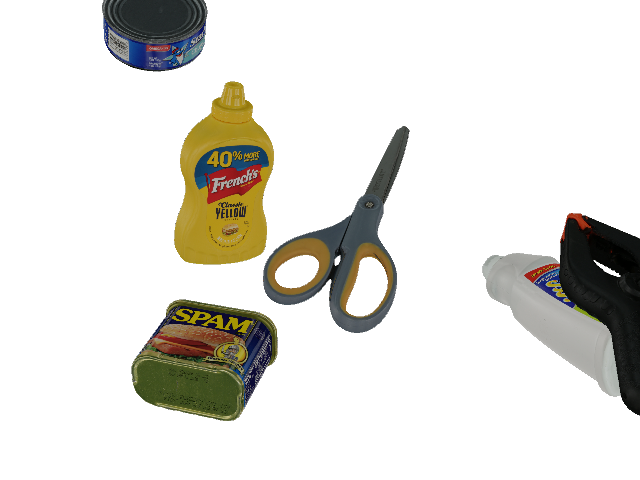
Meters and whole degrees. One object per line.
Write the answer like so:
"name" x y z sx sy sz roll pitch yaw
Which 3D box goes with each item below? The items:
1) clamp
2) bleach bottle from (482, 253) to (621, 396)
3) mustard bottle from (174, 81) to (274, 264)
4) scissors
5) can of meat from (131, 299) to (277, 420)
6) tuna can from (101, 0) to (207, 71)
"clamp" 0.228 0.043 0.731 0.120 0.039 0.171 -3 45 -19
"bleach bottle" 0.232 0.064 1.028 0.102 0.068 0.251 -15 22 -22
"mustard bottle" -0.096 -0.070 1.095 0.096 0.192 0.058 -5 30 -22
"scissors" 0.014 -0.016 0.735 0.096 0.016 0.201 2 44 3
"can of meat" -0.097 0.099 0.891 0.102 0.057 0.083 9 31 13
"tuna can" -0.138 -0.179 0.887 0.086 0.086 0.034 0 -41 -9
